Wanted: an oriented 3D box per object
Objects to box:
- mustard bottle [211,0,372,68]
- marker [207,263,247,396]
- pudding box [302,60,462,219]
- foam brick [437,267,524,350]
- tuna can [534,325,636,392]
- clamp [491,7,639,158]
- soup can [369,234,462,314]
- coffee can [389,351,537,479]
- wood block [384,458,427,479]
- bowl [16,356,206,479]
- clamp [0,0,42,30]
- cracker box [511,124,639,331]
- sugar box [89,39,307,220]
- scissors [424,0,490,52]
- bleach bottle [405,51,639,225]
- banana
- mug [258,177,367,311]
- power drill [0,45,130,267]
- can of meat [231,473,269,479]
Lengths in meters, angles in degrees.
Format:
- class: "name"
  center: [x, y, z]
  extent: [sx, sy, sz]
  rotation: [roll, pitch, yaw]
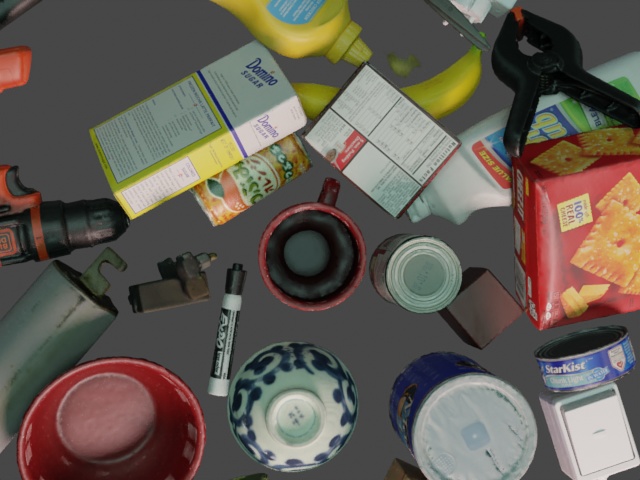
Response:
- class: "mustard bottle"
  center: [-0.034, -0.217, 0.942]
  extent: [0.191, 0.058, 0.096]
  rotation: [37, 57, -5]
- class: "marker"
  center: [-0.084, 0.081, 0.973]
  extent: [0.020, 0.020, 0.121]
  rotation: [9, 91, -4]
- class: "pudding box"
  center: [0.053, -0.087, 0.928]
  extent: [0.113, 0.039, 0.090]
  rotation: [41, 98, -2]
- class: "foam brick"
  center: [0.140, 0.060, 0.958]
  extent: [0.053, 0.078, 0.051]
  rotation: [-41, 92, -3]
- class: "tuna can"
  center: [0.239, 0.107, 0.963]
  extent: [0.086, 0.086, 0.034]
  rotation: [-18, 94, -3]
- class: "clamp"
  center: [0.189, -0.138, 0.926]
  extent: [0.120, 0.171, 0.039]
  rotation: [-17, 137, -12]
- class: "soup can"
  center: [0.083, 0.028, 0.941]
  extent: [0.068, 0.102, 0.068]
  rotation: [0, 91, -4]
- class: "coffee can"
  center: [0.120, 0.156, 0.928]
  extent: [0.102, 0.140, 0.103]
  rotation: [0, 92, -4]
- class: "wood block"
  center: [0.067, 0.314, 0.954]
  extent: [0.090, 0.091, 0.206]
  rotation: [26, 90, -4]
- class: "bowl"
  center: [-0.184, 0.168, 0.937]
  extent: [0.162, 0.055, 0.162]
  rotation: [-5, 108, -16]
- class: "clamp"
  center: [-0.355, -0.176, 0.936]
  extent: [0.164, 0.036, 0.210]
  rotation: [27, 92, -9]
- class: "cracker box"
  center: [0.280, -0.019, 0.933]
  extent: [0.213, 0.072, 0.164]
  rotation: [-11, 125, -4]
- class: "sugar box"
  center: [-0.107, -0.098, 0.931]
  extent: [0.176, 0.048, 0.093]
  rotation: [-27, 50, -4]
- class: "scissors"
  center: [0.062, -0.230, 0.953]
  extent: [0.096, 0.016, 0.202]
  rotation: [-29, 78, 6]
- class: "bleach bottle"
  center: [0.193, -0.075, 0.967]
  extent: [0.251, 0.068, 0.102]
  rotation: [-26, 93, 0]
- class: "banana"
  center: [0.066, -0.132, 0.972]
  extent: [0.197, 0.037, 0.069]
  rotation: [-15, 70, -5]
- class: "mug"
  center: [-0.006, 0.001, 0.944]
  extent: [0.093, 0.081, 0.117]
  rotation: [14, 91, -4]
- class: "power drill"
  center: [-0.269, -0.069, 0.923]
  extent: [0.184, 0.057, 0.188]
  rotation: [-11, 103, -10]
- class: "can of meat"
  center: [-0.082, 0.264, 0.960]
  extent: [0.102, 0.057, 0.084]
  rotation: [-17, 90, -3]
